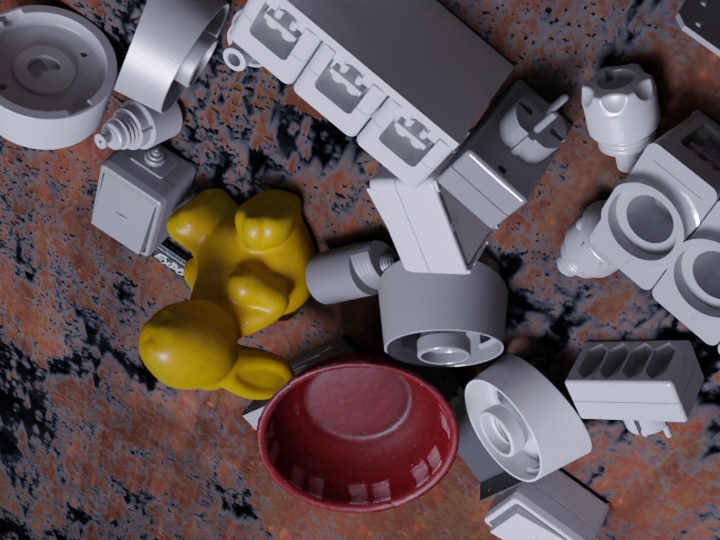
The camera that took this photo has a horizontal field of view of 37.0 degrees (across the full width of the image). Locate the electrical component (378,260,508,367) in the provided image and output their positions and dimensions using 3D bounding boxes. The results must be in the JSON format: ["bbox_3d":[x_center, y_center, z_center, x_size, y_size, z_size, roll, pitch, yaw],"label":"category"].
[{"bbox_3d":[0.063,0.035,0.814,0.099,0.064,0.099,1,158,0],"label":"electrical component"}]

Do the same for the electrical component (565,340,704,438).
[{"bbox_3d":[0.207,0.095,0.787,0.083,0.047,0.075,-4,125,40],"label":"electrical component"}]

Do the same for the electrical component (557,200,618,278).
[{"bbox_3d":[0.155,-0.015,0.718,0.048,0.048,0.062,39,148,-4],"label":"electrical component"}]

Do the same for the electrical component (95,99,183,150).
[{"bbox_3d":[-0.174,-0.113,0.840,0.040,0.078,0.040,19,126,29],"label":"electrical component"}]

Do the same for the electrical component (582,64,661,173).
[{"bbox_3d":[0.157,-0.087,0.640,0.043,0.043,0.062,6,134,33],"label":"electrical component"}]

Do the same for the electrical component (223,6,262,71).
[{"bbox_3d":[-0.068,-0.157,0.723,0.048,0.062,0.048,21,139,19],"label":"electrical component"}]

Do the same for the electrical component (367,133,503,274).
[{"bbox_3d":[0.053,-0.041,0.751,0.061,0.061,0.096,2,131,35],"label":"electrical component"}]

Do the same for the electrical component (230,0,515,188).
[{"bbox_3d":[0.007,-0.133,0.668,0.150,0.089,0.061,39,141,-4],"label":"electrical component"}]

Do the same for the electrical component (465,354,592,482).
[{"bbox_3d":[0.130,0.113,0.836,0.099,0.064,0.099,46,153,32],"label":"electrical component"}]

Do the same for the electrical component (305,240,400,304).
[{"bbox_3d":[0.000,0.000,0.848,0.081,0.043,0.043,-13,121,44],"label":"electrical component"}]

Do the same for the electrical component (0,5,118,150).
[{"bbox_3d":[-0.247,-0.144,0.838,0.108,0.108,0.060,35,148,2],"label":"electrical component"}]

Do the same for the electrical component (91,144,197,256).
[{"bbox_3d":[-0.184,-0.066,0.904,0.062,0.061,0.096,33,142,4],"label":"electrical component"}]

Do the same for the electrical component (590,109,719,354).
[{"bbox_3d":[0.219,-0.006,0.626,0.150,0.062,0.089,44,142,18],"label":"electrical component"}]

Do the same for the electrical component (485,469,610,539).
[{"bbox_3d":[0.166,0.218,0.934,0.096,0.061,0.061,36,142,0],"label":"electrical component"}]

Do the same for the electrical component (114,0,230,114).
[{"bbox_3d":[-0.135,-0.161,0.745,0.064,0.099,0.099,32,142,-5],"label":"electrical component"}]

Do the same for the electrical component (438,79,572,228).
[{"bbox_3d":[0.100,-0.081,0.657,0.047,0.083,0.076,41,142,-6],"label":"electrical component"}]

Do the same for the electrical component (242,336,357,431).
[{"bbox_3d":[-0.043,0.117,0.974,0.057,0.078,0.113,48,140,-11],"label":"electrical component"}]
